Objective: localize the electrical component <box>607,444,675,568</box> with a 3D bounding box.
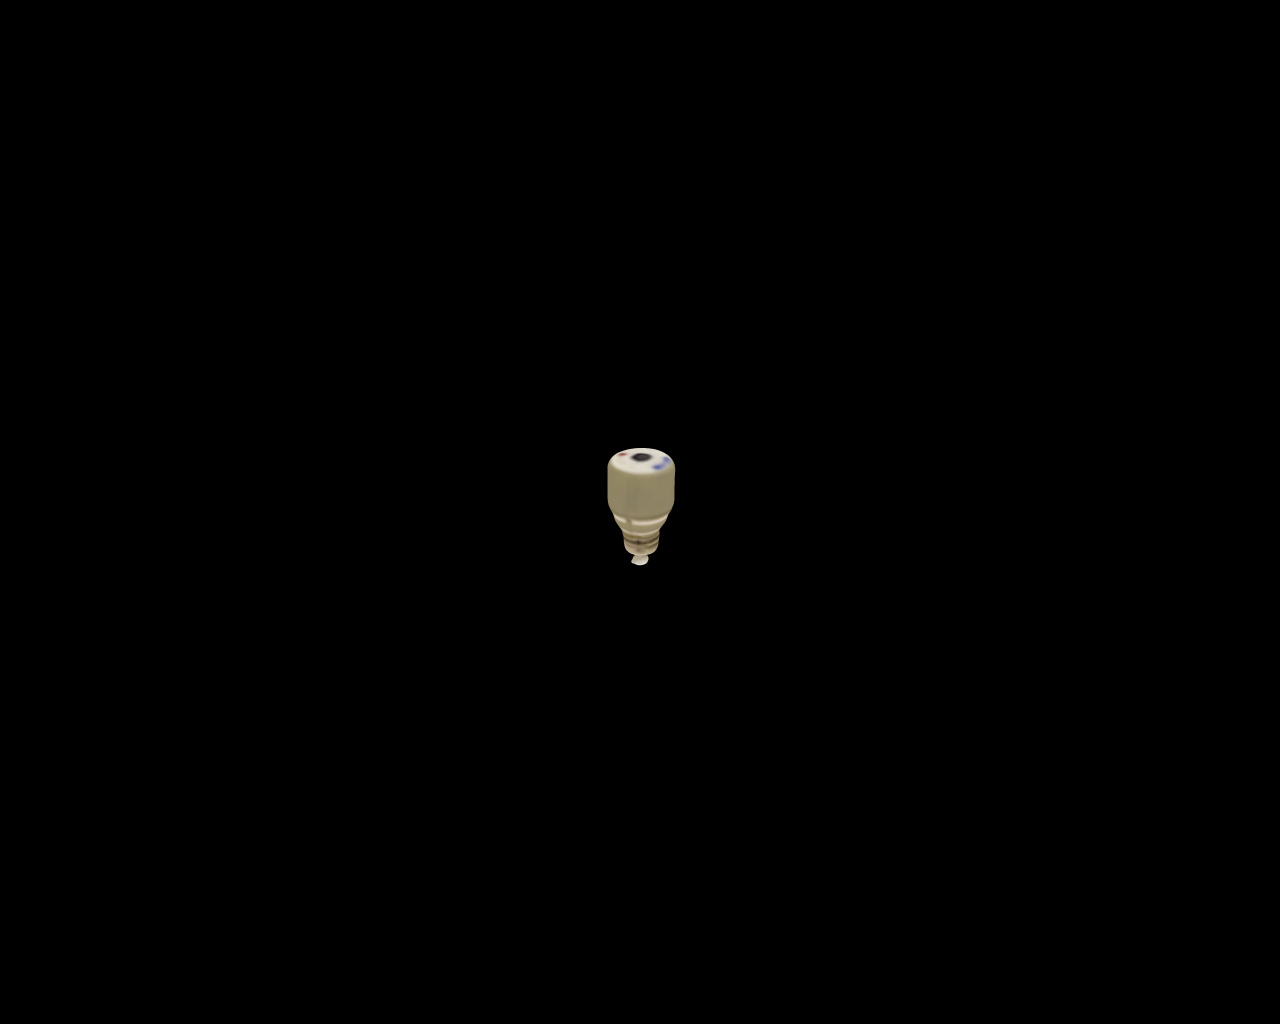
[{"bbox_3d":[0.001,-0.003,0.650,0.040,0.078,0.040,0,27,0],"label":"electrical component"}]
